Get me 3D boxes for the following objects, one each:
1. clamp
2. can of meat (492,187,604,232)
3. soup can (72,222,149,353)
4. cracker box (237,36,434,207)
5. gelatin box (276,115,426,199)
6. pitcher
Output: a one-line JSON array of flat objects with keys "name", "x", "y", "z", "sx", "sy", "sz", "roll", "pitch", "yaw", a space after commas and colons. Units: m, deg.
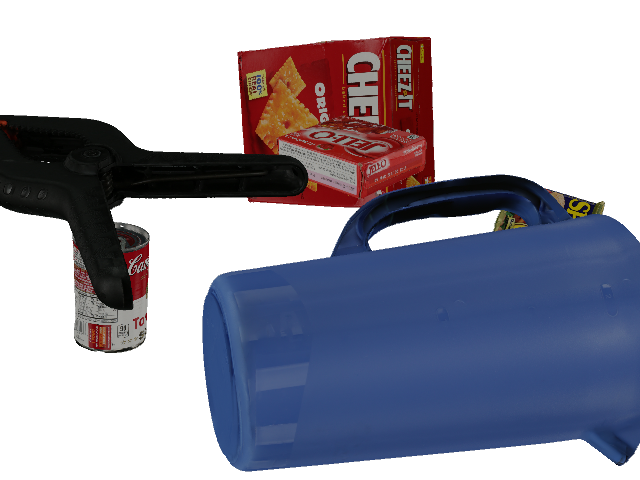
[{"name": "clamp", "x": -0.123, "y": -0.038, "z": 0.638, "sx": 0.210, "sy": 0.036, "sz": 0.164, "roll": 26, "pitch": 39, "yaw": 34}, {"name": "can of meat", "x": 0.203, "y": -0.003, "z": 0.974, "sx": 0.084, "sy": 0.057, "sz": 0.102, "roll": 18, "pitch": 48, "yaw": 17}, {"name": "soup can", "x": -0.190, "y": 0.043, "z": 0.966, "sx": 0.068, "sy": 0.102, "sz": 0.068, "roll": 4, "pitch": 21, "yaw": -2}, {"name": "cracker box", "x": 0.011, "y": -0.117, "z": 1.079, "sx": 0.071, "sy": 0.164, "sz": 0.214, "roll": -10, "pitch": 11, "yaw": -44}, {"name": "gelatin box", "x": 0.023, "y": -0.065, "z": 0.802, "sx": 0.073, "sy": 0.030, "sz": 0.089, "roll": -24, "pitch": 33, "yaw": -39}, {"name": "pitcher", "x": 0.058, "y": 0.051, "z": 0.611, "sx": 0.242, "sy": 0.145, "sz": 0.149, "roll": -5, "pitch": 18, "yaw": -15}]
